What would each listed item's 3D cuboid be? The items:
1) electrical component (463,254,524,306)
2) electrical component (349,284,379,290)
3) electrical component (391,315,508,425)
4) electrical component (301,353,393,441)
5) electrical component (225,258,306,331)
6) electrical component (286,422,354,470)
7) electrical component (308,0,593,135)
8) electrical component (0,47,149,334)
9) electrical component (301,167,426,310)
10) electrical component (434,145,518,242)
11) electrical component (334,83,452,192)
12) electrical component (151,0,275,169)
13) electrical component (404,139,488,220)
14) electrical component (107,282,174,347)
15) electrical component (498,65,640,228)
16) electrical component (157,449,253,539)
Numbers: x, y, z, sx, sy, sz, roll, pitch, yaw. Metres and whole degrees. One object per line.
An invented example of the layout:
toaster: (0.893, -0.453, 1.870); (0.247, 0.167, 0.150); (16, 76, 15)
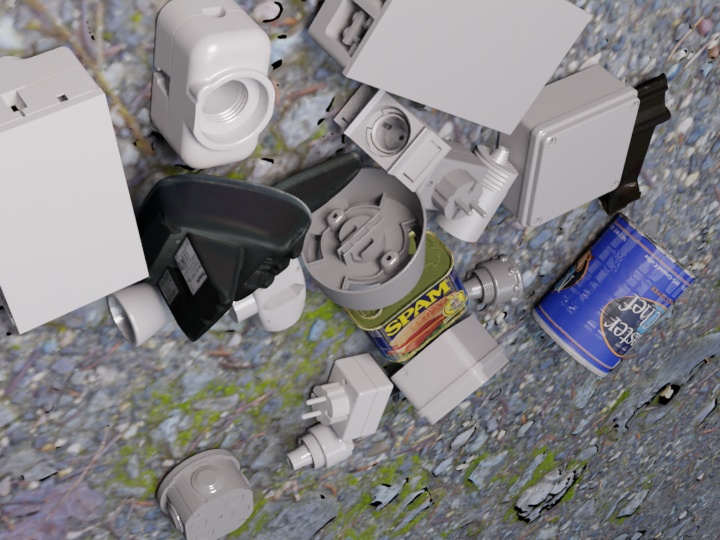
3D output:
electrical component: (0.120, 0.014, 1.016); (0.062, 0.048, 0.048); (-16, 139, -20)
electrical component: (0.000, 0.000, 0.885); (0.045, 0.045, 0.055); (-36, 145, -8)
electrical component: (0.087, 0.093, 1.014); (0.078, 0.057, 0.113); (-42, 172, 18)
electrical component: (-0.020, 0.121, 0.997); (0.077, 0.047, 0.065); (-10, 135, -33)
electrical component: (-0.085, 0.015, 0.823); (0.079, 0.043, 0.077); (-28, 143, -18)
electrical component: (-0.041, 0.172, 1.035); (0.062, 0.043, 0.043); (-24, 142, -21)
electrical component: (0.064, -0.171, 0.745); (0.186, 0.060, 0.105); (9, 122, -48)
electrical component: (-0.190, -0.047, 0.639); (0.089, 0.061, 0.150); (-26, 142, -21)
electrical component: (0.004, -0.021, 0.822); (0.099, 0.099, 0.064); (-34, 151, -10)
electrical component: (0.101, -0.069, 0.907); (0.043, 0.043, 0.081); (3, 126, -45)
electrical component: (0.027, -0.098, 0.785); (0.042, 0.081, 0.064); (-49, 167, 11)
electrical component: (-0.091, -0.113, 0.664); (0.054, 0.059, 0.095); (-16, 138, -31)
electrical component: (0.071, -0.065, 0.853); (0.066, 0.076, 0.047); (5, 125, -46)
electrical component: (-0.143, 0.022, 0.778); (0.065, 0.044, 0.044); (-27, 143, -27)
electrical component: (0.175, -0.106, 0.925); (0.109, 0.056, 0.108); (-25, 142, -22)
electrical component: (-0.138, 0.205, 0.972); (0.080, 0.051, 0.080); (-25, 142, -21)
